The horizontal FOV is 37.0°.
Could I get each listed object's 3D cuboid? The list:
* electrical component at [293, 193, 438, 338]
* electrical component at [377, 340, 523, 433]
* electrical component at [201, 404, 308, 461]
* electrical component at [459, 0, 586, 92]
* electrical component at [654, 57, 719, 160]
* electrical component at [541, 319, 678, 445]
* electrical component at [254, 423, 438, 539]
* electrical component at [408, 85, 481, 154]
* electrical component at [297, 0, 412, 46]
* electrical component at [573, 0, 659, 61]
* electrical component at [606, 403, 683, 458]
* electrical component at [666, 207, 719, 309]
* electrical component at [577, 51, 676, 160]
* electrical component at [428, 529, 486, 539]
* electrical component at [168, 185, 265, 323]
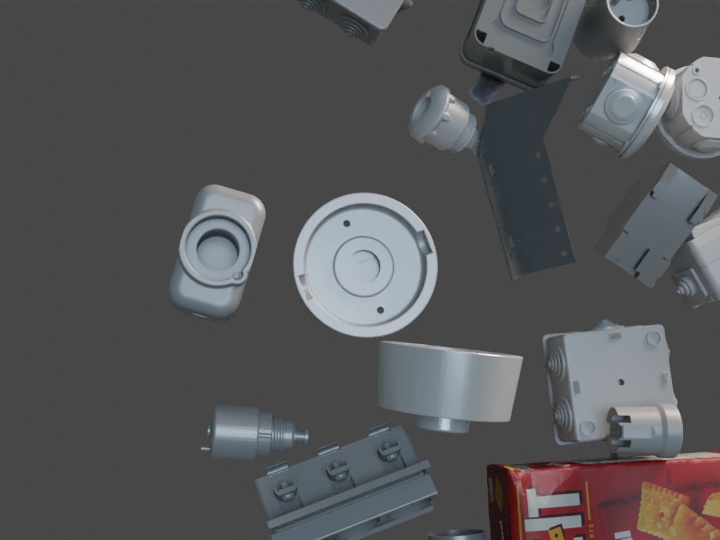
[{"bbox_3d":[0.000,0.000,0.820,0.108,0.060,0.108,1,82,-8],"label":"electrical component"},{"bbox_3d":[0.064,0.088,0.797,0.108,0.108,0.060,7,87,-8],"label":"electrical component"},{"bbox_3d":[-0.078,0.122,0.802,0.078,0.040,0.040,5,82,-8],"label":"electrical component"},{"bbox_3d":[0.135,-0.210,0.871,0.078,0.057,0.113,22,80,-5],"label":"electrical component"},{"bbox_3d":[0.287,-0.134,0.887,0.080,0.051,0.080,1,82,-8],"label":"electrical component"},{"bbox_3d":[0.196,0.089,0.844,0.100,0.048,0.099,-5,83,-9],"label":"electrical component"},{"bbox_3d":[-0.012,0.164,0.793,0.121,0.078,0.063,-19,63,-11],"label":"electrical component"},{"bbox_3d":[0.073,-0.114,0.857,0.062,0.048,0.048,28,78,-26],"label":"electrical component"},{"bbox_3d":[0.000,-0.240,0.859,0.100,0.048,0.099,31,79,-3],"label":"electrical component"},{"bbox_3d":[0.212,-0.219,0.874,0.044,0.077,0.079,21,79,-5],"label":"electrical component"},{"bbox_3d":[0.210,0.119,0.796,0.046,0.040,0.040,1,82,-4],"label":"electrical component"},{"bbox_3d":[0.289,-0.013,0.865,0.096,0.062,0.061,-29,87,-11],"label":"electrical component"},{"bbox_3d":[0.213,-0.133,0.862,0.051,0.080,0.080,28,79,1],"label":"electrical component"},{"bbox_3d":[0.076,0.238,0.808,0.043,0.043,0.081,-3,83,-9],"label":"electrical component"},{"bbox_3d":[-0.107,-0.012,0.806,0.054,0.059,0.095,16,80,-6],"label":"electrical component"}]
